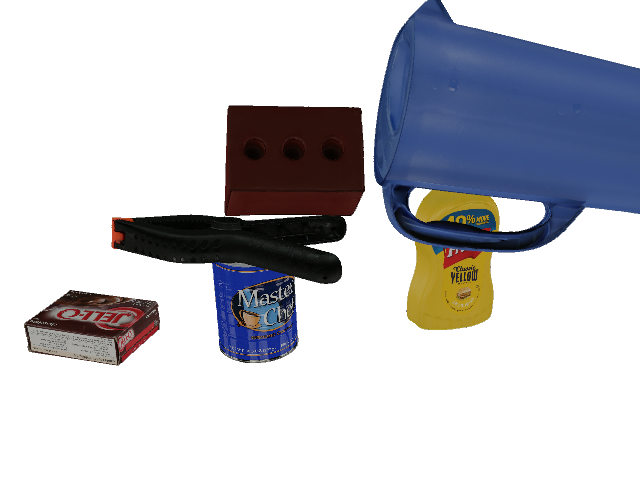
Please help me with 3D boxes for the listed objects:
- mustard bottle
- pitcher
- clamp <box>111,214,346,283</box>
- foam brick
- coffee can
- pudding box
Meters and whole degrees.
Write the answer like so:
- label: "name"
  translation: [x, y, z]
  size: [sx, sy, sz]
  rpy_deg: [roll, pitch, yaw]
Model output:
- label: "mustard bottle"
  translation: [0.146, -0.002, 1.150]
  size: [0.096, 0.192, 0.058]
  rpy_deg: [-5, 20, -22]
- label: "pitcher"
  translation: [0.165, -0.079, 0.824]
  size: [0.242, 0.149, 0.145]
  rpy_deg: [10, 43, -6]
- label: "clamp"
  translation: [-0.075, 0.002, 0.911]
  size: [0.210, 0.036, 0.164]
  rpy_deg: [2, 13, -5]
- label: "foam brick"
  translation: [-0.017, -0.045, 0.617]
  size: [0.078, 0.053, 0.051]
  rpy_deg: [-1, -14, -5]
- label: "coffee can"
  translation: [-0.082, 0.067, 1.336]
  size: [0.103, 0.140, 0.103]
  rpy_deg: [-2, 25, 1]
- label: "pudding box"
  translation: [-0.240, 0.091, 1.128]
  size: [0.114, 0.039, 0.090]
  rpy_deg: [4, 21, 20]
